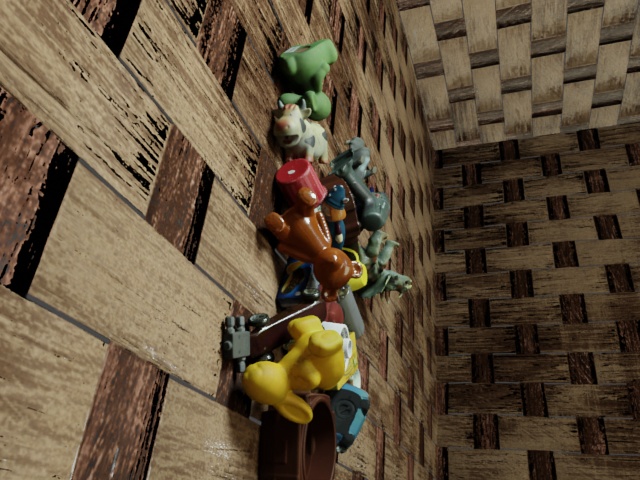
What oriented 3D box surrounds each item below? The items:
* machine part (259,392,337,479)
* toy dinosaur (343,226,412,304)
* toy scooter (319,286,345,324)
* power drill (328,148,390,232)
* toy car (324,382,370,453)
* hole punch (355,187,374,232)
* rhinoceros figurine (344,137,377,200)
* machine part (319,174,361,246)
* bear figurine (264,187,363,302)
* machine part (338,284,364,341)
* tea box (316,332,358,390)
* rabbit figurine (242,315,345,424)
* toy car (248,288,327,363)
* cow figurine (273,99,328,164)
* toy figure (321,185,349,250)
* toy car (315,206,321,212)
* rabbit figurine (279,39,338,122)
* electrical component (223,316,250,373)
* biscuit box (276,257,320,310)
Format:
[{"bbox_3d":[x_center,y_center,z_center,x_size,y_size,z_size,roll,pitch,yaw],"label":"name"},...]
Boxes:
[{"bbox_3d":[-0.035,0.392,1.016,0.201,0.087,0.201,42,45,-65],"label":"machine part"},{"bbox_3d":[0.120,0.063,1.503,0.404,0.131,0.192,28,81,-52],"label":"toy dinosaur"},{"bbox_3d":[-0.001,0.144,1.198,0.135,0.075,0.183,-50,128,-65],"label":"toy scooter"},{"bbox_3d":[0.108,-0.131,1.397,0.207,0.086,0.232,56,22,-22],"label":"power drill"},{"bbox_3d":[0.049,0.417,1.231,0.102,0.109,0.162,90,19,-47],"label":"toy car"},{"bbox_3d":[0.117,-0.088,1.580,0.142,0.092,0.115,-77,157,-50],"label":"hole punch"},{"bbox_3d":[0.099,-0.200,1.528,0.073,0.112,0.190,21,76,-38],"label":"rhinoceros figurine"},{"bbox_3d":[0.037,-0.069,1.281,0.179,0.056,0.179,161,-91,-78],"label":"machine part"},{"bbox_3d":[-0.007,0.016,1.051,0.196,0.120,0.132,50,-12,14],"label":"bear figurine"},{"bbox_3d":[0.058,0.178,1.346,0.079,0.079,0.242,-76,155,-43],"label":"machine part"},{"bbox_3d":[0.034,0.282,1.269,0.169,0.068,0.098,-16,101,-69],"label":"tea box"},{"bbox_3d":[-0.053,0.225,0.912,0.173,0.122,0.162,-18,121,-31],"label":"rabbit figurine"},{"bbox_3d":[-0.063,0.156,0.989,0.202,0.053,0.089,-22,114,-43],"label":"toy car"},{"bbox_3d":[-0.041,-0.230,1.169,0.195,0.086,0.127,-9,100,-68],"label":"cow figurine"},{"bbox_3d":[0.029,-0.043,1.125,0.058,0.064,0.154,-37,140,-42],"label":"toy figure"},{"bbox_3d":[-0.003,-0.004,1.256,0.073,0.056,0.201,-64,143,-57],"label":"toy car"},{"bbox_3d":[-0.018,-0.341,1.203,0.159,0.121,0.170,-61,139,-48],"label":"rabbit figurine"},{"bbox_3d":[-0.137,0.171,0.876,0.063,0.021,0.094,15,72,-69],"label":"electrical component"},{"bbox_3d":[-0.034,0.065,1.139,0.203,0.063,0.059,-76,152,-45],"label":"biscuit box"}]
